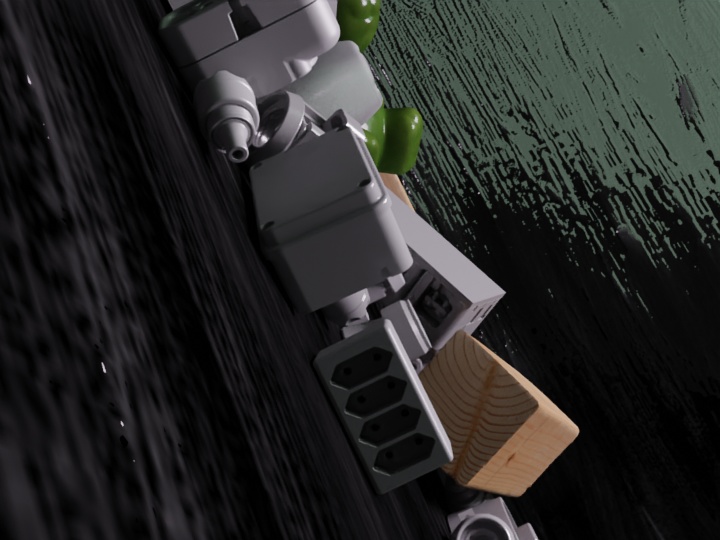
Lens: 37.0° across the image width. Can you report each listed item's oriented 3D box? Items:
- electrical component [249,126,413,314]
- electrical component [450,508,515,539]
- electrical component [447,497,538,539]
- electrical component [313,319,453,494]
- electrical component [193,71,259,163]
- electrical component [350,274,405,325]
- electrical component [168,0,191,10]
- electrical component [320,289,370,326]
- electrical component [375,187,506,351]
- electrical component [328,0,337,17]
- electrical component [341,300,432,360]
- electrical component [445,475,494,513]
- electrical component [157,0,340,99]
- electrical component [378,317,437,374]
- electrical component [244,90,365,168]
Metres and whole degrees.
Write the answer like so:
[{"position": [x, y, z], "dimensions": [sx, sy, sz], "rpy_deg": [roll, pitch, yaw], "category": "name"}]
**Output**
[{"position": [-0.021, -0.034, 0.648], "dimensions": [0.113, 0.078, 0.057], "rpy_deg": [-109, 175, -62], "category": "electrical component"}, {"position": [0.094, 0.213, 0.820], "dimensions": [0.055, 0.048, 0.066], "rpy_deg": [75, -9, -66], "category": "electrical component"}, {"position": [0.123, 0.242, 0.896], "dimensions": [0.108, 0.060, 0.108], "rpy_deg": [63, 4, -7], "category": "electrical component"}, {"position": [0.014, 0.075, 0.623], "dimensions": [0.083, 0.047, 0.075], "rpy_deg": [64, 4, -2], "category": "electrical component"}, {"position": [-0.072, -0.081, 0.593], "dimensions": [0.061, 0.035, 0.035], "rpy_deg": [-110, 173, -45], "category": "electrical component"}, {"position": [0.000, 0.000, 0.868], "dimensions": [0.078, 0.057, 0.058], "rpy_deg": [63, 4, -12], "category": "electrical component"}, {"position": [-0.104, -0.197, 0.722], "dimensions": [0.081, 0.064, 0.042], "rpy_deg": [63, 4, -1], "category": "electrical component"}, {"position": [-0.019, 0.008, 0.726], "dimensions": [0.061, 0.035, 0.035], "rpy_deg": [58, 7, -41], "category": "electrical component"}, {"position": [0.040, -0.002, 0.939], "dimensions": [0.150, 0.061, 0.089], "rpy_deg": [43, 20, 16], "category": "electrical component"}, {"position": [-0.073, -0.207, 0.797], "dimensions": [0.109, 0.109, 0.056], "rpy_deg": [-26, 120, -86], "category": "electrical component"}, {"position": [0.020, 0.052, 0.801], "dimensions": [0.045, 0.055, 0.045], "rpy_deg": [63, 4, -7], "category": "electrical component"}, {"position": [0.095, 0.200, 0.952], "dimensions": [0.078, 0.040, 0.040], "rpy_deg": [61, 5, -38], "category": "electrical component"}, {"position": [-0.063, -0.139, 0.635], "dimensions": [0.059, 0.095, 0.053], "rpy_deg": [62, 4, -25], "category": "electrical component"}, {"position": [0.047, 0.084, 0.982], "dimensions": [0.095, 0.054, 0.059], "rpy_deg": [61, 4, -33], "category": "electrical component"}, {"position": [-0.045, -0.083, 0.718], "dimensions": [0.057, 0.078, 0.058], "rpy_deg": [35, 20, -34], "category": "electrical component"}]
